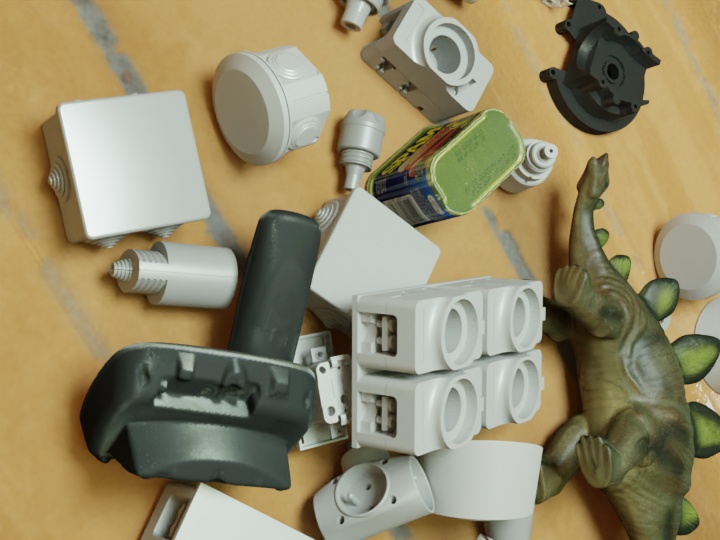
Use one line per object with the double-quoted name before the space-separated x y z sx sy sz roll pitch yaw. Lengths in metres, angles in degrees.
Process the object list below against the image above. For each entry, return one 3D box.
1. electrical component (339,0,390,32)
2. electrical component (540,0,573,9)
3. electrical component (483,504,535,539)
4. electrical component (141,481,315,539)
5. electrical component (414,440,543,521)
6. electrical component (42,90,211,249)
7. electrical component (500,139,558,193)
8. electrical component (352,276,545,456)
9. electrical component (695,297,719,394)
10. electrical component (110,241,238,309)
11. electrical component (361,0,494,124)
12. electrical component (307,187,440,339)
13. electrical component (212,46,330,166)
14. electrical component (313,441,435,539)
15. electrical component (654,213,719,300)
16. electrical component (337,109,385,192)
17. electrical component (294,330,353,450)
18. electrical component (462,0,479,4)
"electrical component" 0.003 -0.217 0.838 0.048 0.048 0.062 26 78 -28
"electrical component" 0.176 -0.272 0.955 0.081 0.042 0.063 28 72 -26
"electrical component" 0.119 0.214 0.860 0.045 0.045 0.055 -1 85 -33
"electrical component" -0.067 0.229 0.730 0.186 0.060 0.105 33 68 -25
"electrical component" 0.088 0.155 0.816 0.099 0.099 0.064 4 88 -32
"electrical component" -0.157 -0.067 0.715 0.100 0.048 0.099 -13 92 -33
"electrical component" 0.141 -0.090 0.894 0.040 0.078 0.040 3 82 -17
"electrical component" 0.073 0.065 0.791 0.186 0.060 0.105 -7 98 -54
"electrical component" 0.377 0.075 1.044 0.099 0.064 0.099 2 88 -46
"electrical component" -0.129 0.003 0.727 0.081 0.043 0.043 5 82 -32
"electrical component" 0.057 -0.167 0.858 0.089 0.056 0.050 38 66 -23
"electrical component" 0.000 0.000 0.807 0.100 0.048 0.099 36 67 -24
"electrical component" -0.064 -0.118 0.762 0.051 0.080 0.080 -24 98 -38
"electrical component" 0.007 0.154 0.785 0.044 0.077 0.079 55 15 -45
"electrical component" 0.318 -0.014 0.994 0.051 0.080 0.080 -6 87 -38
"electrical component" -0.001 -0.090 0.825 0.035 0.035 0.061 17 78 -30
"electrical component" -0.026 0.086 0.771 0.042 0.064 0.081 -10 89 -34
"electrical component" 0.072 -0.251 0.887 0.065 0.044 0.044 13 77 -26
